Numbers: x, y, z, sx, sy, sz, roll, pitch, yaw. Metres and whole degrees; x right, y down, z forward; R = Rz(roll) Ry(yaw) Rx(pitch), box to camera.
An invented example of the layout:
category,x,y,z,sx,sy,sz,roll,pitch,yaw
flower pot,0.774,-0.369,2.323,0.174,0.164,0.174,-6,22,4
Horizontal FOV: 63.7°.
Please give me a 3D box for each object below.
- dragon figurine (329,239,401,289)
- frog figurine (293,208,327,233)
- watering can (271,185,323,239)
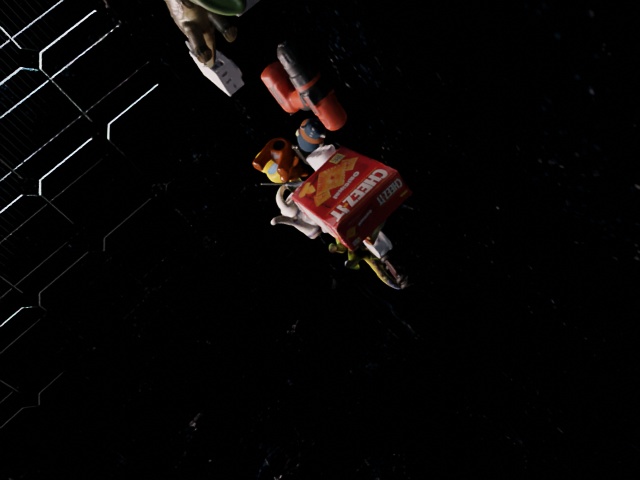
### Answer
category,x,y,z,sx,sy,sz,roll,pitch,yaw
dragon figurine,0.111,-0.006,1.670,0.404,0.121,0.248,44,15,-35
frog figurine,0.005,-0.090,1.778,0.160,0.121,0.139,20,16,7
watering can,-0.079,-0.088,1.894,0.102,0.222,0.355,-41,17,26
